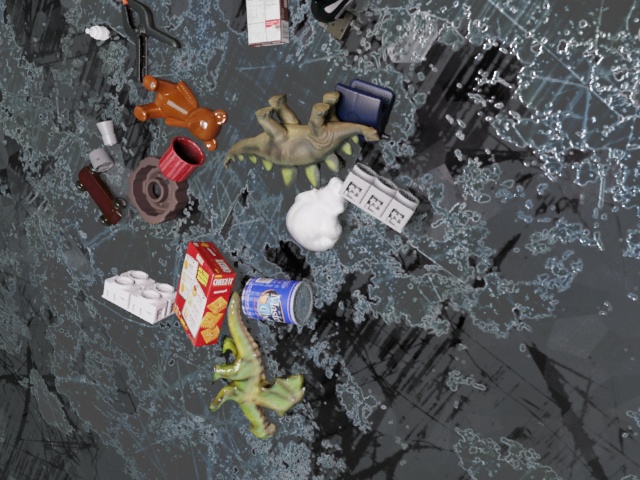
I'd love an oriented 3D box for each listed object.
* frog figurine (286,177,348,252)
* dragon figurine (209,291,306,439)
[{"bbox_3d":[0.003,-0.057,1.133,0.156,0.123,0.139,-52,58,37],"label":"frog figurine"},{"bbox_3d":[-0.151,0.343,1.320,0.243,0.124,0.404,14,109,5],"label":"dragon figurine"}]
